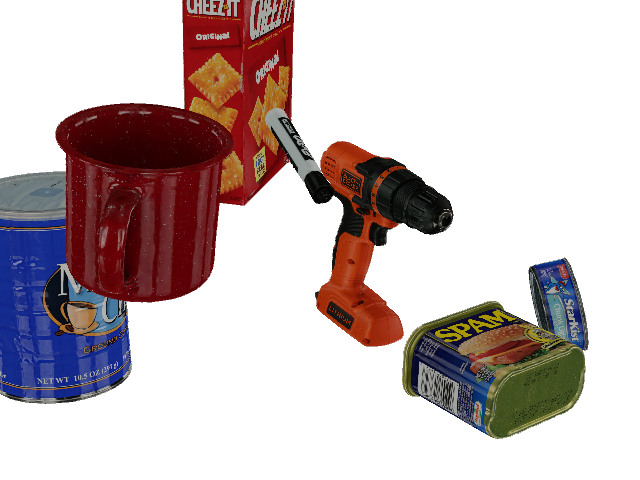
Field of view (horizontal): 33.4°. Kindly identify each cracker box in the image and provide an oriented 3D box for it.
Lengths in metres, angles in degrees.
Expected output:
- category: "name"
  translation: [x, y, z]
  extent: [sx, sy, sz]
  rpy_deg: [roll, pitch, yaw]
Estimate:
- category: "cracker box"
  translation: [-0.077, -0.162, 1.072]
  extent: [0.072, 0.214, 0.164]
  rpy_deg: [8, 22, 13]

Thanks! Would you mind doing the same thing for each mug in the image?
- category: "mug"
  translation: [-0.096, -0.014, 0.567]
  extent: [0.093, 0.081, 0.117]
  rpy_deg: [7, 27, -1]

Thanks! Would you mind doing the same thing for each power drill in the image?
- category: "power drill"
  translation: [0.059, 0.009, 1.081]
  extent: [0.057, 0.188, 0.185]
  rpy_deg: [-8, 27, -32]

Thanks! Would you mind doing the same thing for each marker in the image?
- category: "marker"
  translation: [-0.018, -0.070, 0.878]
  extent: [0.020, 0.020, 0.121]
  rpy_deg: [0, 38, -27]

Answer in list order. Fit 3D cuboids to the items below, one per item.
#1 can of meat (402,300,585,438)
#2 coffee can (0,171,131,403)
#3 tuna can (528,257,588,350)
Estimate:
- category: "can of meat"
  translation: [0.123, 0.090, 0.749]
  extent: [0.101, 0.057, 0.084]
  rpy_deg: [-14, 27, -35]
- category: "coffee can"
  translation: [-0.190, 0.031, 0.763]
  extent: [0.103, 0.140, 0.103]
  rpy_deg: [0, 18, 0]
- category: "tuna can"
  translation: [0.214, 0.061, 0.965]
  extent: [0.034, 0.086, 0.086]
  rpy_deg: [-12, -1, 5]
